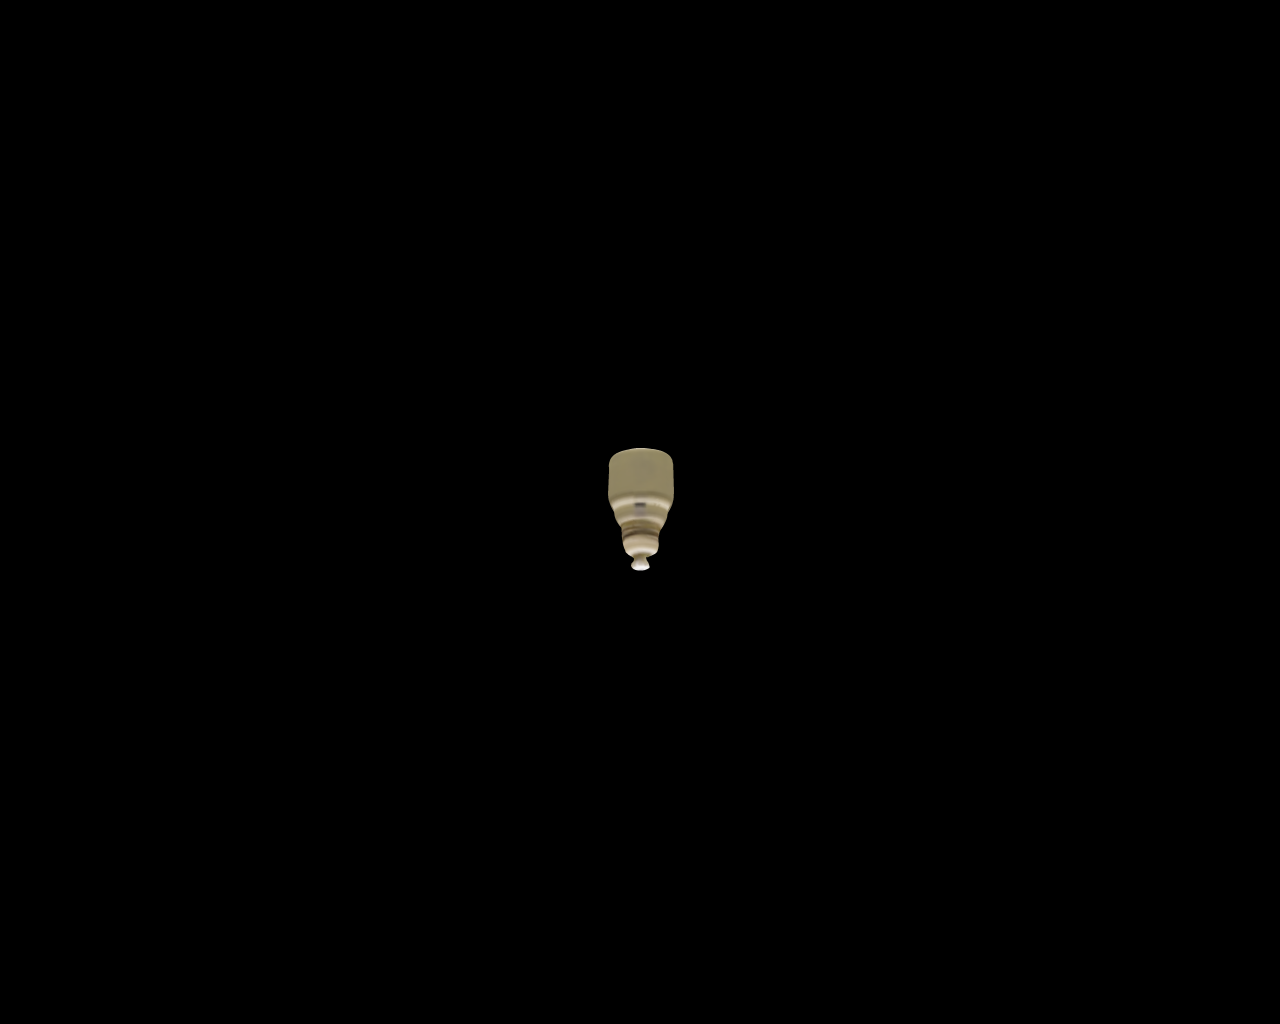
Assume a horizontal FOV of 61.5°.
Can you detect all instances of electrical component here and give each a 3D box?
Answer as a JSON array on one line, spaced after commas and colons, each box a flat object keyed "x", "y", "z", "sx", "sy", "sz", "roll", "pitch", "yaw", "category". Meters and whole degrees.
[{"x": 0.001, "y": -0.003, "z": 0.650, "sx": 0.040, "sy": 0.078, "sz": 0.040, "roll": 0, "pitch": -18, "yaw": 0, "category": "electrical component"}]
